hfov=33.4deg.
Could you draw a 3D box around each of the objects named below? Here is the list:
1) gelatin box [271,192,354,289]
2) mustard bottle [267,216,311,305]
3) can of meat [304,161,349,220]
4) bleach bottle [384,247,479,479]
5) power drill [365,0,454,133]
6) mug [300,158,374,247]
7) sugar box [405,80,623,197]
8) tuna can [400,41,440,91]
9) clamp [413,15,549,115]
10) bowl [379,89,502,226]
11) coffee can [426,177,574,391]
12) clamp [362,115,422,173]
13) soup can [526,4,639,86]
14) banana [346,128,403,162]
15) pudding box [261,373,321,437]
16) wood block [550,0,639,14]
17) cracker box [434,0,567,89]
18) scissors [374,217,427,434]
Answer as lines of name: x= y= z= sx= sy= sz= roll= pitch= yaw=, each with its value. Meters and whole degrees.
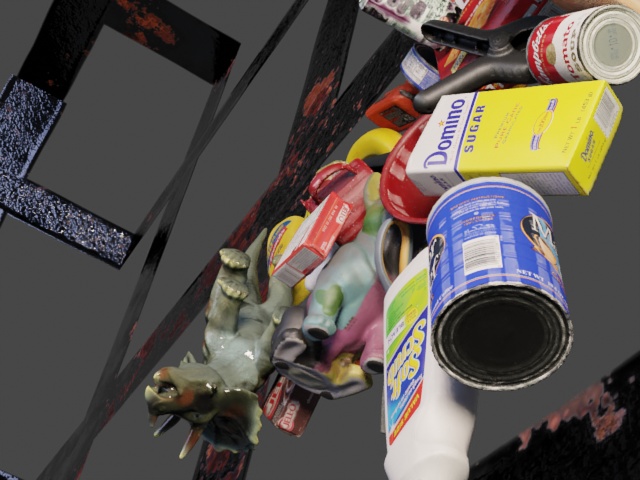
gelatin box: x=-0.007 y=0.001 z=1.092 sx=0.089 sy=0.030 sz=0.073 roll=-43 pitch=16 yaw=55
mustard bottle: x=-0.040 y=0.018 z=1.498 sx=0.191 sy=0.058 sz=0.096 roll=-108 pitch=41 yaw=-70
can of meat: x=0.021 y=-0.051 z=1.397 sx=0.102 sy=0.057 sz=0.084 roll=162 pitch=124 yaw=-69
bleach bottle: x=0.095 y=0.120 z=0.875 sx=0.103 sy=0.068 sz=0.250 roll=-51 pitch=21 yaw=35
power drill: x=0.128 y=-0.235 z=1.398 sx=0.187 sy=0.057 sz=0.185 roll=-66 pitch=15 yaw=-14
mug: x=0.032 y=-0.042 z=1.173 sx=0.081 sy=0.117 sz=0.093 roll=-42 pitch=41 yaw=3
sugar box: x=0.162 y=-0.085 z=0.915 sx=0.177 sy=0.048 sz=0.093 roll=3 pitch=57 yaw=45
tuna can: x=0.136 y=-0.193 z=1.241 sx=0.034 sy=0.086 sz=0.086 roll=-56 pitch=16 yaw=27
clamp: x=0.168 y=-0.183 z=1.020 sx=0.171 sy=0.039 sz=0.120 roll=-12 pitch=55 yaw=12
bowl: x=0.137 y=-0.065 z=1.009 sx=0.162 sy=0.055 sz=0.162 roll=-27 pitch=38 yaw=23
coffee can: x=0.134 y=0.031 z=0.819 sx=0.103 sy=0.102 sz=0.140 roll=-52 pitch=18 yaw=31
clamp: x=0.101 y=-0.075 z=1.239 sx=0.210 sy=0.036 sz=0.164 roll=-41 pitch=36 yaw=44
soup can: x=0.229 y=-0.164 z=0.917 sx=0.068 sy=0.068 sz=0.102 roll=-62 pitch=14 yaw=-1
banana: x=0.075 y=-0.113 z=1.407 sx=0.198 sy=0.037 sz=0.069 roll=151 pitch=115 yaw=-69
pudding box: x=-0.023 y=0.162 z=1.224 sx=0.113 sy=0.039 sz=0.090 roll=-62 pitch=14 yaw=-4
wood block: x=0.207 y=-0.268 z=0.913 sx=0.090 sy=0.206 sz=0.091 roll=-62 pitch=14 yaw=-1
cracker box: x=0.196 y=-0.237 z=1.151 sx=0.164 sy=0.072 sz=0.213 roll=-54 pitch=16 yaw=25
scissors: x=0.091 y=0.078 z=1.014 sx=0.016 sy=0.096 sz=0.202 roll=-10 pitch=83 yaw=60
